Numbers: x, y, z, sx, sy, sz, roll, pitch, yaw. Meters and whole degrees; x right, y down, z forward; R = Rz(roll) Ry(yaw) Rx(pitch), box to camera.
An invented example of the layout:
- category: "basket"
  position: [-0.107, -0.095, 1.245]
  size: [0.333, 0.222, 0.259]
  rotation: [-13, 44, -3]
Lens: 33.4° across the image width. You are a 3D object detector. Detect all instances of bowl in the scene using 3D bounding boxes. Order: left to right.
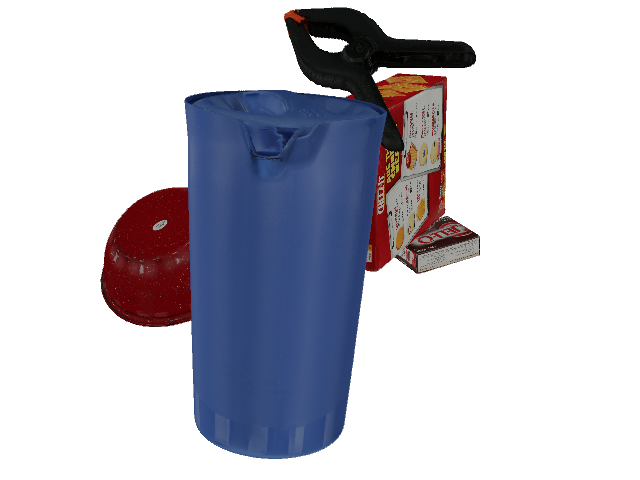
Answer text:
- category: "bowl"
  position: [-0.140, 0.002, 0.998]
  size: [0.162, 0.162, 0.055]
  rotation: [0, -41, 21]

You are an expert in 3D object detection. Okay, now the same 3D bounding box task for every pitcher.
- category: "pitcher"
  position: [-0.028, 0.017, 0.744]
  size: [0.148, 0.243, 0.145]
  rotation: [-10, 21, -40]

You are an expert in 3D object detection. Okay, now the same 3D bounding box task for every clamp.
- category: "clamp"
  position: [0.047, -0.161, 0.932]
  size: [0.120, 0.172, 0.039]
  rotation: [-40, -23, -19]

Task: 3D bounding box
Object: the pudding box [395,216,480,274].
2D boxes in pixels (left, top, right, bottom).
- category: "pudding box"
  position: [0.169, 0.006, 1.602]
  size: [0.113, 0.039, 0.090]
  rotation: [-18, 27, -20]

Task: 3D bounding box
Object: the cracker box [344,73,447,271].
- category: "cracker box"
  position: [0.071, -0.080, 1.142]
  size: [0.072, 0.164, 0.213]
  rotation: [8, 21, 24]
